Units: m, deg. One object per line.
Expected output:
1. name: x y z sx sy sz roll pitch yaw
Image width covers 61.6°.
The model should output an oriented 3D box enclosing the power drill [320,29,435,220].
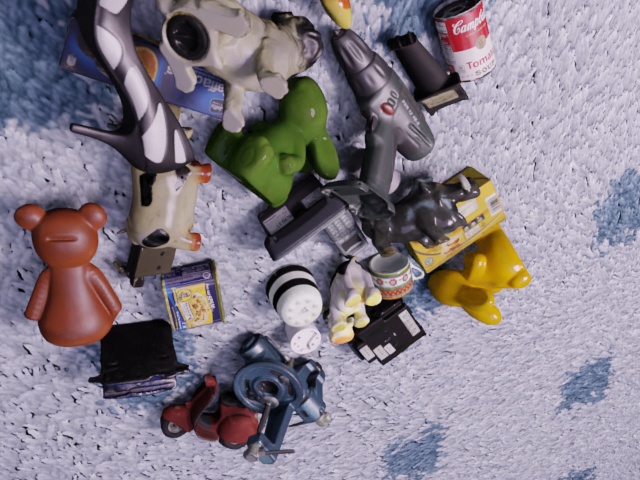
1. power drill: 0.067 -0.145 0.745 0.231 0.086 0.207 34 60 -40

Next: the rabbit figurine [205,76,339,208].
1. rabbit figurine: -0.040 -0.134 0.732 0.159 0.121 0.170 39 85 -38

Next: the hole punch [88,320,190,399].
1. hole punch: -0.281 0.199 0.834 0.142 0.116 0.092 -1 127 -21

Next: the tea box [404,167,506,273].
1. tea box: 0.220 -0.034 0.919 0.170 0.068 0.098 -33 125 0

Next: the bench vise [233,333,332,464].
1. bench vise: -0.069 0.281 0.902 0.129 0.241 0.223 -20 114 20

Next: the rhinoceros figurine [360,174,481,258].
1. rhinoceros figurine: 0.157 -0.040 0.836 0.190 0.073 0.112 -19 81 1

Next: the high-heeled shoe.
1. high-heeled shoe: -0.186 -0.197 0.585 0.145 0.086 0.248 5 105 -39

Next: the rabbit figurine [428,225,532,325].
1. rabbit figurine: 0.286 0.075 0.978 0.173 0.162 0.121 -24 140 14

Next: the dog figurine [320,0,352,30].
1. dog figurine: -0.024 -0.311 0.600 0.219 0.191 0.108 29 142 -28

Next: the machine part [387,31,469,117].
1. machine part: 0.150 -0.238 0.769 0.138 0.084 0.039 40 58 -30

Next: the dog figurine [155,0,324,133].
1. dog figurine: -0.086 -0.242 0.630 0.121 0.190 0.172 -17 124 31

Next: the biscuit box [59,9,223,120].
1. biscuit box: -0.201 -0.208 0.652 0.202 0.059 0.062 13 114 -28

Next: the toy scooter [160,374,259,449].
1. toy scooter: -0.181 0.300 0.956 0.184 0.075 0.135 17 110 -24

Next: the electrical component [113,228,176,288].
1. electrical component: -0.253 0.017 0.779 0.078 0.045 0.102 -16 132 -47

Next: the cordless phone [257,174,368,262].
1. cordless phone: -0.002 -0.002 0.853 0.146 0.089 0.184 -37 145 2

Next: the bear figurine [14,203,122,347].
1. bear figurine: -0.340 0.040 0.729 0.120 0.132 0.195 -7 103 -19

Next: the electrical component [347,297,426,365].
1. electrical component: 0.115 0.168 1.005 0.134 0.058 0.114 -34 124 0

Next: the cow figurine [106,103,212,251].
1. cow figurine: -0.212 -0.084 0.701 0.127 0.086 0.194 3 102 -36

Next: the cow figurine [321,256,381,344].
1. cow figurine: 0.041 0.107 0.926 0.068 0.098 0.167 -4 141 -22
